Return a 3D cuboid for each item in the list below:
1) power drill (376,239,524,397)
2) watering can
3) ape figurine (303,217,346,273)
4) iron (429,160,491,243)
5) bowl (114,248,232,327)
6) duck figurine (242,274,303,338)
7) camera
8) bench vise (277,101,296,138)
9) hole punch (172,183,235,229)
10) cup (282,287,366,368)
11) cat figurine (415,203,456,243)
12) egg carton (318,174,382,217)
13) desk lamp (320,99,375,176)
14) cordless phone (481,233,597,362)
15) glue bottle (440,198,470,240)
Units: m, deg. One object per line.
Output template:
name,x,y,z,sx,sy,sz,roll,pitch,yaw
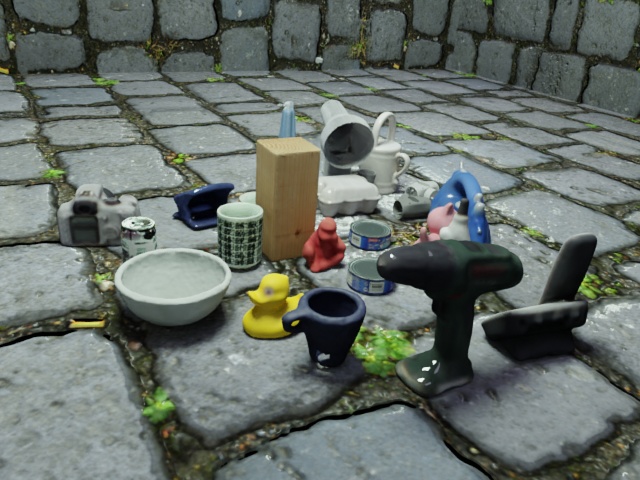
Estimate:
power drill,0.159,0.092,0.739,0.230,0.208,0.075,-11,30,-30
watering can,0.143,-0.220,1.409,0.172,0.194,0.101,11,26,14
ape figurine,0.009,0.004,1.034,0.077,0.092,0.076,6,25,2
iron,0.301,-0.062,1.166,0.118,0.141,0.258,3,25,-3
bowl,-0.217,0.080,0.854,0.167,0.075,0.167,4,25,-2
duck figurine,-0.063,0.090,0.847,0.105,0.086,0.077,-10,29,-29
camera,-0.409,-0.060,1.083,0.143,0.101,0.136,0,26,-11
bench vise,-0.063,-0.186,1.270,0.122,0.220,0.207,-5,27,-19
hole punch,-0.240,-0.083,1.174,0.109,0.091,0.100,-16,32,-37
cup,0.002,0.126,0.772,0.118,0.095,0.091,-9,29,-27
cat figurine,0.221,-0.016,1.084,0.067,0.118,0.128,24,31,35
egg carton,0.056,-0.101,1.290,0.151,0.069,0.107,-7,28,-24
desk lamp,0.039,-0.211,1.349,0.118,0.214,0.202,-3,26,-16
cordless phone,0.324,0.074,0.833,0.148,0.185,0.094,-7,28,-24
glue bottle,0.227,0.010,0.964,0.078,0.173,0.037,8,26,7
